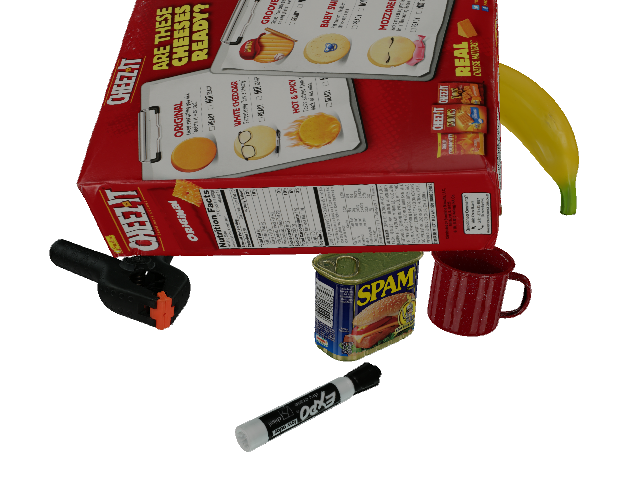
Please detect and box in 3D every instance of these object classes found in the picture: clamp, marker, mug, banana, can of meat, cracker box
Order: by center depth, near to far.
[{"bbox_3d":[-0.008,-0.071,0.597,0.214,0.164,0.072,-2,-41,10],"label":"cracker box"},{"bbox_3d":[-0.005,0.115,0.750,0.120,0.020,0.020,-22,12,-32],"label":"marker"},{"bbox_3d":[0.123,-0.097,0.783,0.037,0.070,0.198,4,30,-44],"label":"banana"},{"bbox_3d":[-0.156,0.029,0.951,0.120,0.039,0.172,-16,31,-30],"label":"clamp"},{"bbox_3d":[0.041,0.051,0.954,0.101,0.084,0.058,-19,32,-36],"label":"can of meat"},{"bbox_3d":[0.177,0.056,1.197,0.117,0.081,0.093,8,24,3],"label":"mug"}]
